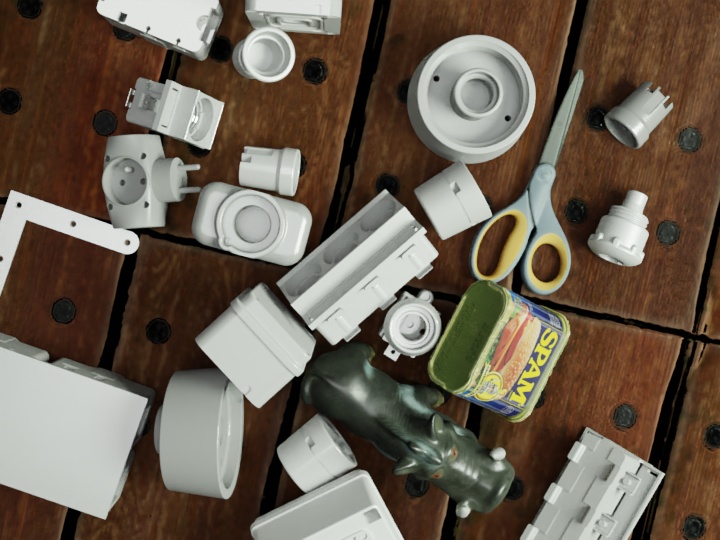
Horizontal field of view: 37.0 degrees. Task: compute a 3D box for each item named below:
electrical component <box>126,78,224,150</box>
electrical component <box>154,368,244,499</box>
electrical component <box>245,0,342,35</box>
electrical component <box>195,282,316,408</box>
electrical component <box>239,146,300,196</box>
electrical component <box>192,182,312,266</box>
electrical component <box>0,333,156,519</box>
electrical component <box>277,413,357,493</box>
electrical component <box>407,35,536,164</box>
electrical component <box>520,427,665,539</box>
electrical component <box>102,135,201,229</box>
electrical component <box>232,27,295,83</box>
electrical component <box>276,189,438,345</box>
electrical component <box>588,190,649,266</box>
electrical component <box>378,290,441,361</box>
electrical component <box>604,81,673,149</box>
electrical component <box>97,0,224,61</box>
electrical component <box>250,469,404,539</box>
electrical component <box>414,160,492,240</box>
[{"bbox_3d":[-0.155,-0.132,0.895,0.064,0.081,0.042,19,91,20],"label":"electrical component"},{"bbox_3d":[-0.136,0.133,0.888,0.060,0.108,0.108,2,92,4],"label":"electrical component"},{"bbox_3d":[-0.051,-0.229,0.872,0.078,0.113,0.057,4,95,-2],"label":"electrical component"},{"bbox_3d":[-0.082,0.058,0.881,0.057,0.113,0.078,-42,93,3],"label":"electrical component"},{"bbox_3d":[-0.077,-0.085,0.913,0.046,0.040,0.040,8,92,3],"label":"electrical component"},{"bbox_3d":[-0.090,-0.039,0.904,0.095,0.059,0.053,15,92,-2],"label":"electrical component"},{"bbox_3d":[-0.279,0.122,0.904,0.186,0.060,0.105,20,91,-2],"label":"electrical component"},{"bbox_3d":[-0.038,0.157,0.916,0.047,0.055,0.055,-37,93,3],"label":"electrical component"},{"bbox_3d":[0.096,-0.145,0.906,0.108,0.060,0.108,0,92,-2],"label":"electrical component"},{"bbox_3d":[0.190,0.203,0.913,0.079,0.063,0.121,30,91,38],"label":"electrical component"},{"bbox_3d":[-0.171,-0.075,0.903,0.079,0.044,0.077,-3,92,13],"label":"electrical component"},{"bbox_3d":[-0.084,-0.178,0.896,0.044,0.065,0.044,-3,98,-18],"label":"electrical component"},{"bbox_3d":[0.000,0.000,0.903,0.121,0.078,0.063,-41,122,0],"label":"electrical component"},{"bbox_3d":[0.227,-0.037,0.923,0.048,0.048,0.062,24,84,-2],"label":"electrical component"},{"bbox_3d":[0.043,0.047,0.913,0.048,0.055,0.066,32,91,-3],"label":"electrical component"},{"bbox_3d":[0.240,-0.133,0.922,0.040,0.040,0.046,45,84,-3],"label":"electrical component"},{"bbox_3d":[-0.164,-0.215,0.897,0.089,0.055,0.050,22,91,-2],"label":"electrical component"},{"bbox_3d":[-0.019,0.239,0.899,0.109,0.056,0.108,-26,118,-1],"label":"electrical component"},{"bbox_3d":[0.078,-0.058,0.912,0.047,0.055,0.055,-30,93,3],"label":"electrical component"}]
